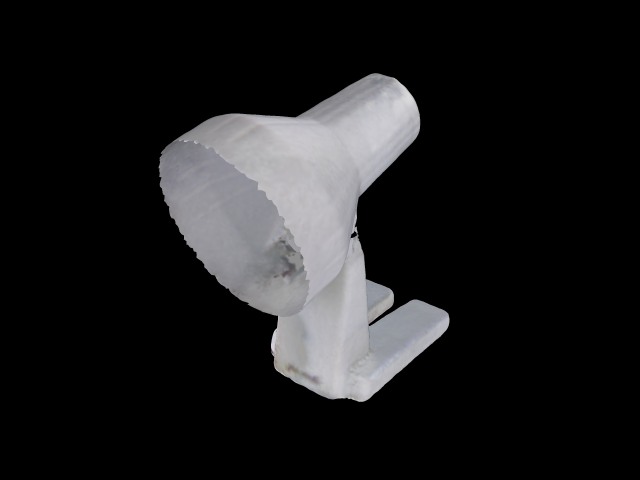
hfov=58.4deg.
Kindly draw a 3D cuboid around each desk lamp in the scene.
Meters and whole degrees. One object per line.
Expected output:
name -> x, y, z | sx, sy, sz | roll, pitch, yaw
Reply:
desk lamp -> 0.004, 0.001, 0.400 | 0.117, 0.214, 0.204 | 21, 33, 36
